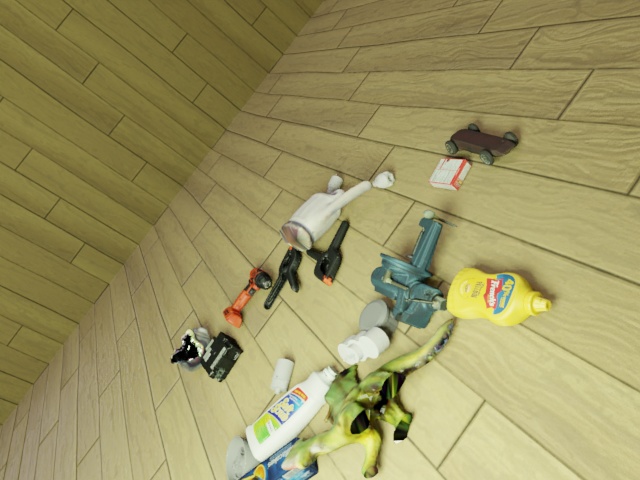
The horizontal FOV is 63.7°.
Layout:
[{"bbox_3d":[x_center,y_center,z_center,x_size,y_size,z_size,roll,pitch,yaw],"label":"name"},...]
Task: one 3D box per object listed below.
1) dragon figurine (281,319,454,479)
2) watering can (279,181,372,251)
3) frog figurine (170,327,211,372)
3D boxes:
[{"bbox_3d":[0.084,0.301,1.021,0.415,0.121,0.243,-46,20,-18],"label":"dragon figurine"},{"bbox_3d":[0.005,-0.075,1.492,0.227,0.103,0.345,-47,12,-23],"label":"watering can"},{"bbox_3d":[-0.397,0.350,1.661,0.123,0.138,0.158,8,-8,6],"label":"frog figurine"}]
